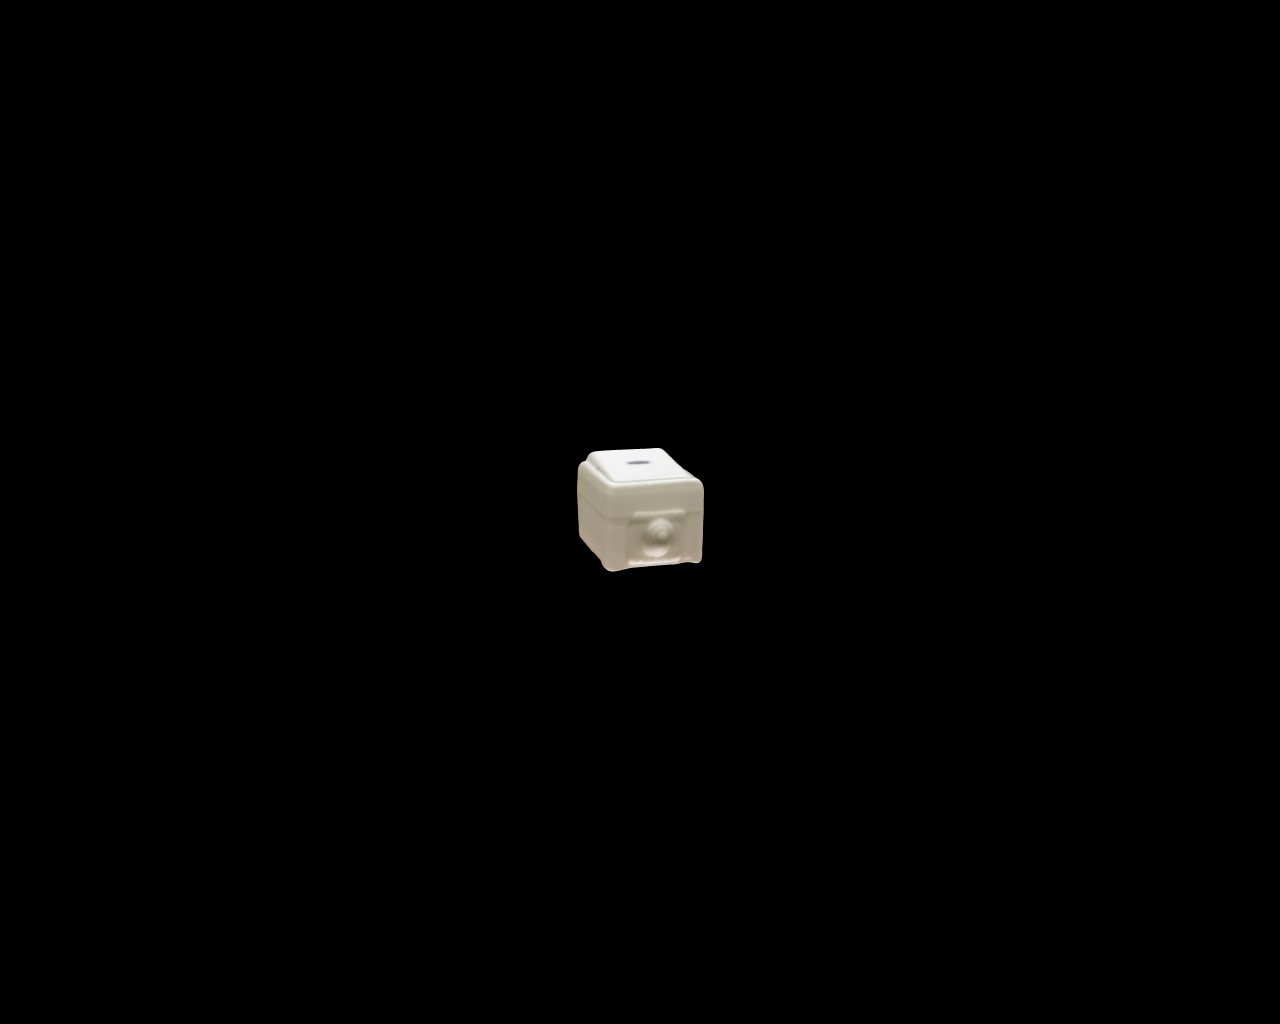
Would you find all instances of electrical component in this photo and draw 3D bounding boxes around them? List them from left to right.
[{"bbox_3d":[0.001,-0.003,0.650,0.062,0.061,0.096,-4,15,-15],"label":"electrical component"}]
